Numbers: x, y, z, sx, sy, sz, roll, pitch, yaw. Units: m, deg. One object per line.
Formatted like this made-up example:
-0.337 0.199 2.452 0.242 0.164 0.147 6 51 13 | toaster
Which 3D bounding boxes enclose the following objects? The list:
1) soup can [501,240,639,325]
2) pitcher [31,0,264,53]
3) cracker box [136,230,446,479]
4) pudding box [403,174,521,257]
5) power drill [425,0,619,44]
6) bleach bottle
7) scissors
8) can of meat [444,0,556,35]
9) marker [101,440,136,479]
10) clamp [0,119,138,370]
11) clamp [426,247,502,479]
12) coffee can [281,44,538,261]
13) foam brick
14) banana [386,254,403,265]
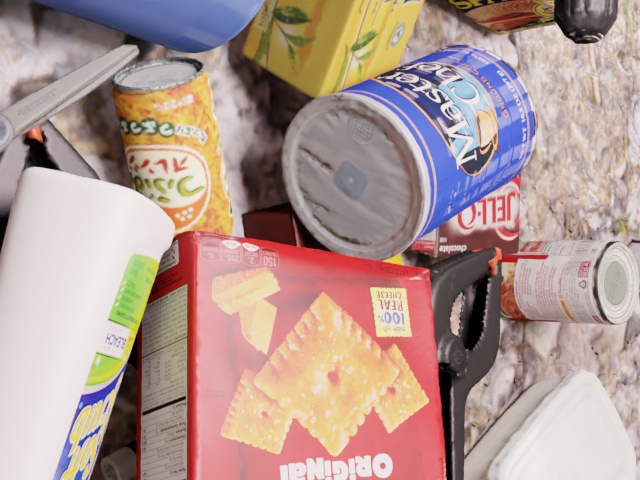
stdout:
0.198 0.034 0.868 0.068 0.102 0.068 1 89 -45 | soup can
-0.128 -0.187 0.521 0.242 0.149 0.145 16 70 -47 | pitcher
-0.012 0.111 0.574 0.163 0.072 0.213 11 65 -33 | cracker box
0.112 -0.033 0.826 0.113 0.039 0.090 -1 93 -44 | pudding box
0.126 -0.216 0.737 0.057 0.188 0.184 11 81 -46 | power drill
-0.135 0.098 0.499 0.102 0.068 0.251 75 28 -81 | bleach bottle
-0.183 -0.060 0.527 0.096 0.016 0.201 40 62 -12 | scissors
0.145 -0.201 0.817 0.083 0.102 0.057 19 75 -45 | can of meat
-0.080 0.114 0.652 0.120 0.020 0.020 -25 108 -42 | marker
-0.138 0.015 0.580 0.120 0.039 0.171 -2 92 -45 | clamp
0.085 0.093 0.743 0.164 0.036 0.209 58 48 -25 | clamp
0.058 -0.058 0.667 0.140 0.103 0.103 -30 111 -46 | coffee can
-0.005 0.001 0.704 0.078 0.051 0.053 -15 101 -44 | foam brick
0.046 -0.016 0.762 0.069 0.037 0.198 -1 91 -42 | banana
